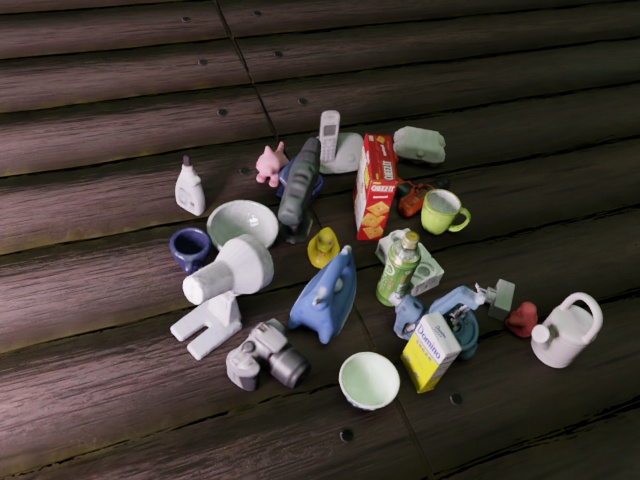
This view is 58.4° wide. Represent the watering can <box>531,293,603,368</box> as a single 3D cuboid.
[{"bbox_3d":[0.533,0.191,1.226,0.173,0.194,0.100,-32,62,-29],"label":"watering can"}]

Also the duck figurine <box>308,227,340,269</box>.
[{"bbox_3d":[0.013,0.005,1.365,0.077,0.086,0.104,13,51,2],"label":"duck figurine"}]

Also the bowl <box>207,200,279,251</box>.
[{"bbox_3d":[-0.182,-0.012,1.355,0.167,0.075,0.167,4,51,-5],"label":"bowl"}]

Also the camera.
[{"bbox_3d":[-0.095,0.241,1.150,0.136,0.101,0.143,35,55,19],"label":"camera"}]

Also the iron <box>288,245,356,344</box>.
[{"bbox_3d":[0.027,0.092,1.262,0.118,0.141,0.258,22,52,9],"label":"iron"}]

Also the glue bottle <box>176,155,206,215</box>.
[{"bbox_3d":[-0.312,-0.137,1.372,0.078,0.173,0.037,31,54,16],"label":"glue bottle"}]

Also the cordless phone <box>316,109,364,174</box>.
[{"bbox_3d":[0.056,-0.267,1.525,0.148,0.185,0.094,-11,54,-16],"label":"cordless phone"}]

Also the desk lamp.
[{"bbox_3d":[-0.199,0.110,1.166,0.117,0.213,0.204,39,56,21],"label":"desk lamp"}]

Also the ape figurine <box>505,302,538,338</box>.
[{"bbox_3d":[0.463,0.173,1.296,0.078,0.092,0.076,-10,54,-16],"label":"ape figurine"}]

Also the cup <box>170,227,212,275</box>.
[{"bbox_3d":[-0.287,0.043,1.283,0.092,0.095,0.117,0,52,-8],"label":"cup"}]

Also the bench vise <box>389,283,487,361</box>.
[{"bbox_3d":[0.247,0.159,1.192,0.207,0.220,0.121,11,51,0],"label":"bench vise"}]

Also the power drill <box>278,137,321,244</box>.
[{"bbox_3d":[-0.048,-0.102,1.361,0.075,0.208,0.229,14,51,3],"label":"power drill"}]

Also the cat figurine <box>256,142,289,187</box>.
[{"bbox_3d":[-0.123,-0.203,1.489,0.067,0.118,0.128,22,52,10],"label":"cat figurine"}]

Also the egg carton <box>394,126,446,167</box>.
[{"bbox_3d":[0.282,-0.265,1.632,0.150,0.069,0.107,10,51,-1],"label":"egg carton"}]

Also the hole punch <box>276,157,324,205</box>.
[{"bbox_3d":[-0.047,-0.150,1.476,0.101,0.091,0.109,28,53,14],"label":"hole punch"}]
